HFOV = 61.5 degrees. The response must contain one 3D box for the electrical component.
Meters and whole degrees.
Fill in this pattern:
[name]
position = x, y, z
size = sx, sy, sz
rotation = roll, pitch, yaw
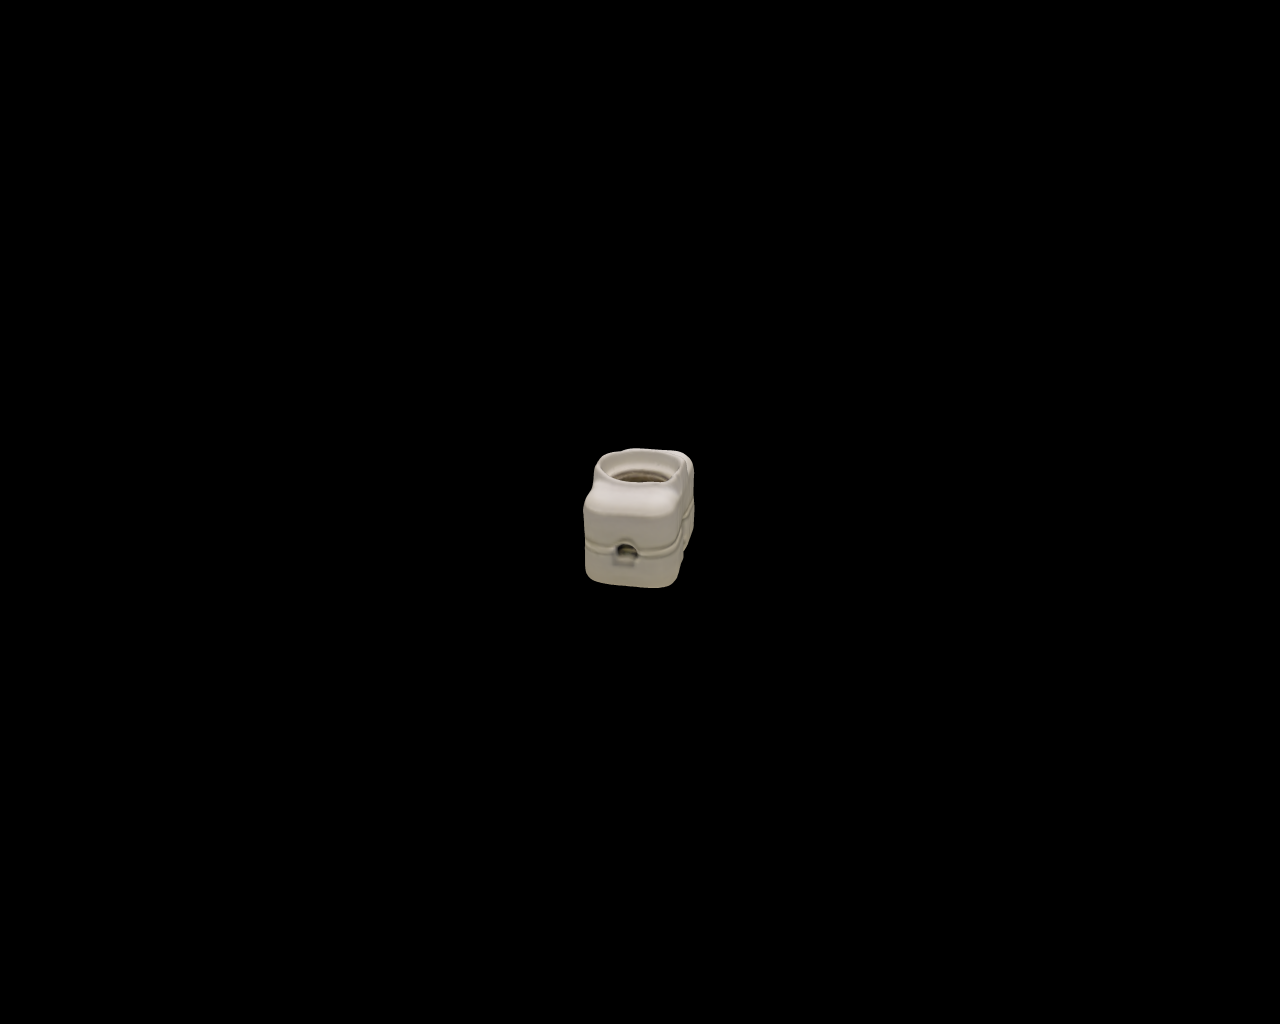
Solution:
[electrical component]
position = 0.001, -0.003, 0.650
size = 0.054, 0.059, 0.095
rotation = 5, 25, 10
